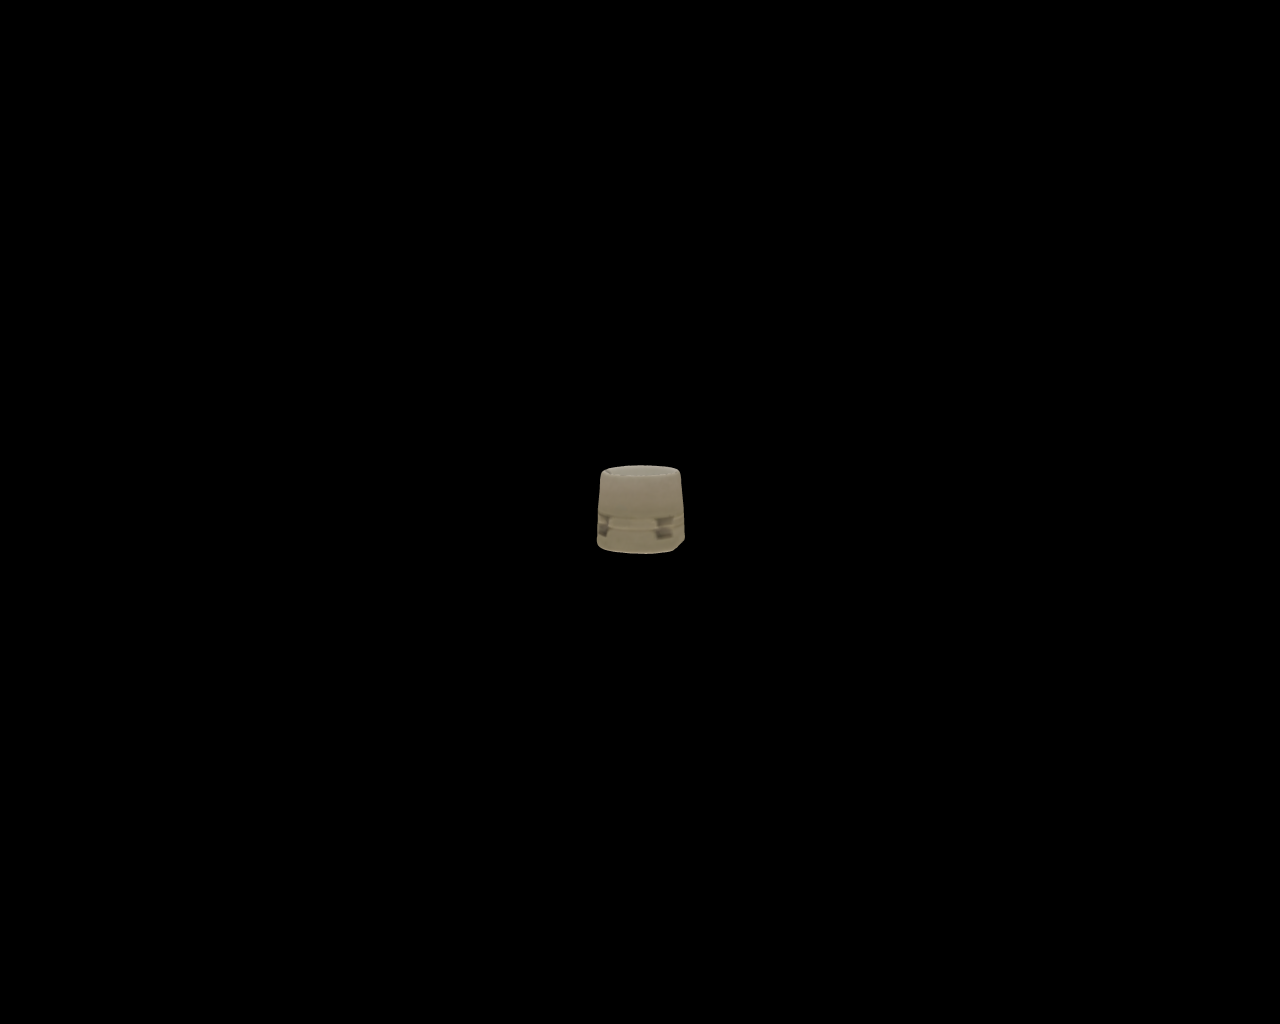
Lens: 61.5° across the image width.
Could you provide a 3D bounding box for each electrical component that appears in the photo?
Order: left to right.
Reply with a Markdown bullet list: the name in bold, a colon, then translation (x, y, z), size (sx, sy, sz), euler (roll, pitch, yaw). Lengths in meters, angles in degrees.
- **electrical component**: translation (0.001, -0.003, 0.650), size (0.055, 0.047, 0.055), euler (0, 10, 0)
